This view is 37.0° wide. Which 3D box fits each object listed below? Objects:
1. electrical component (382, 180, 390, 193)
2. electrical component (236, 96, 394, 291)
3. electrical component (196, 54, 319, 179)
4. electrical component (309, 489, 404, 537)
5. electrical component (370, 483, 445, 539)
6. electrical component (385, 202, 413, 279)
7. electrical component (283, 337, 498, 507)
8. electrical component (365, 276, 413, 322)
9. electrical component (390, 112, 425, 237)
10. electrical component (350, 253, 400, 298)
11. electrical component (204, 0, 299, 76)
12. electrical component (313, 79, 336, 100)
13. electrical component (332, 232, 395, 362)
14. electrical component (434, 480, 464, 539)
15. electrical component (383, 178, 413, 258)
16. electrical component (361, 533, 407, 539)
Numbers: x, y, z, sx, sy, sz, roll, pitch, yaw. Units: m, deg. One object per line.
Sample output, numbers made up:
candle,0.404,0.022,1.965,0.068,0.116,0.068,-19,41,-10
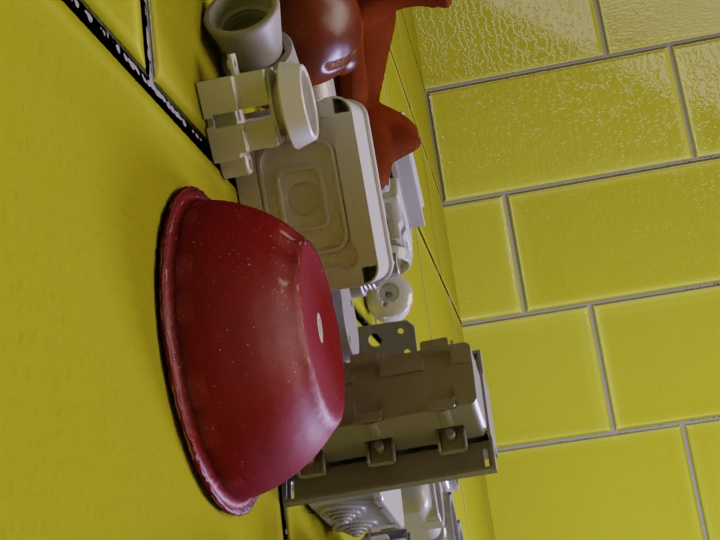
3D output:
electrical component,0.001,-0.119,1.008,0.108,0.060,0.108,-10,90,-82
electrical component,-0.028,-0.042,0.645,0.057,0.078,0.113,-19,99,-79
electrical component,-0.054,-0.087,0.590,0.048,0.055,0.066,-68,147,-75
electrical component,-0.006,0.121,0.709,0.099,0.048,0.099,65,17,-63
electrical component,0.036,0.187,0.887,0.095,0.059,0.053,68,14,-56
electrical component,0.020,-0.026,1.042,0.078,0.058,0.057,64,16,-65
electrical component,0.011,0.082,0.610,0.063,0.121,0.078,67,15,-49
electrical component,0.031,0.035,1.099,0.062,0.048,0.048,79,4,-66
electrical component,0.029,-0.105,1.183,0.078,0.063,0.121,-88,166,-55
electrical component,0.000,0.000,0.847,0.048,0.062,0.048,-10,90,-82
electrical component,-0.062,-0.131,0.628,0.055,0.045,0.045,72,12,-51
electrical component,-0.039,-0.123,0.791,0.043,0.043,0.081,-30,110,-82
electrical component,-0.015,-0.009,0.708,0.052,0.074,0.138,-33,113,-81
electrical component,0.061,0.216,1.025,0.105,0.060,0.186,72,12,-47
electrical component,0.025,-0.040,1.132,0.075,0.047,0.083,-88,166,-55
electrical component,0.003,0.214,0.626,0.078,0.057,0.113,51,30,-74
